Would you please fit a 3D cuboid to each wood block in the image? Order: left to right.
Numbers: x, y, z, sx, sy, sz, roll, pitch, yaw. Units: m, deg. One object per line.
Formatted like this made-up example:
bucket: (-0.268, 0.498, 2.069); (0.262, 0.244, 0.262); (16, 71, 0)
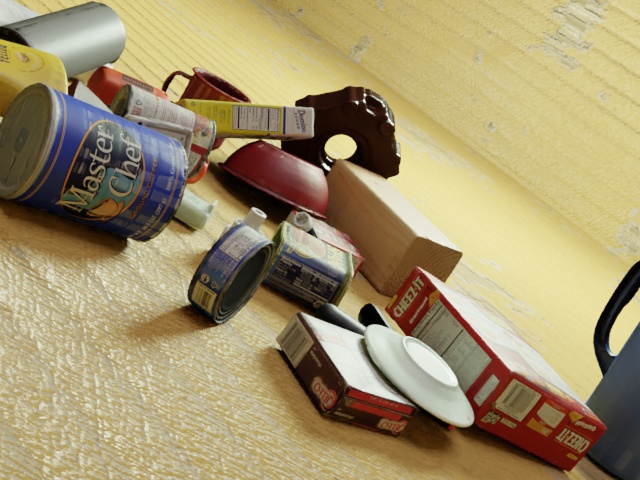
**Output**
wood block: (0.081, -0.011, 1.391); (0.090, 0.090, 0.206); (20, 19, -39)

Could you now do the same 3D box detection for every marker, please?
marker: (-0.008, 0.002, 1.207); (0.020, 0.020, 0.121); (39, -10, 25)

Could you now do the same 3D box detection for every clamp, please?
clamp: (0.078, 0.118, 1.059); (0.171, 0.039, 0.120); (43, 21, 13)

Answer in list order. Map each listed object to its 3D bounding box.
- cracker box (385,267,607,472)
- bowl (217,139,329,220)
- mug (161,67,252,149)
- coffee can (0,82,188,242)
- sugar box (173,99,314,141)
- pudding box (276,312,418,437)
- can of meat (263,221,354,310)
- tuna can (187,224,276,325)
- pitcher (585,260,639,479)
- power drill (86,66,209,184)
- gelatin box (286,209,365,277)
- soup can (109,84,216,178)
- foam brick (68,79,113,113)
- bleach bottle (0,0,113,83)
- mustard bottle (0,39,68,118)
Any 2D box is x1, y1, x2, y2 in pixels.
cracker box: (0.182, 0.136, 1.140); (0.164, 0.072, 0.214); (31, 12, -33)
bowl: (-0.049, -0.085, 1.372); (0.162, 0.055, 0.162); (26, 5, -3)
mug: (-0.163, -0.184, 1.456); (0.117, 0.081, 0.093); (31, 15, -8)
coffee can: (-0.202, -0.065, 0.938); (0.140, 0.103, 0.103); (21, 19, -39)
sugar box: (-0.105, -0.154, 1.375); (0.176, 0.048, 0.093); (-2, 3, -26)
pudding box: (0.023, 0.118, 0.942); (0.089, 0.039, 0.114); (25, 19, -37)
can of meat: (-0.015, 0.029, 1.121); (0.084, 0.057, 0.102); (28, 14, -8)
tuna can: (-0.077, 0.029, 0.929); (0.034, 0.086, 0.086); (34, 14, 13)
pitcher: (0.385, 0.146, 1.202); (0.145, 0.243, 0.149); (29, 15, -16)
power drill: (-0.227, -0.141, 1.237); (0.184, 0.057, 0.188); (25, 18, -27)
gelatin box: (0.005, 0.003, 1.298); (0.089, 0.030, 0.073); (26, 15, -24)
soup can: (-0.170, -0.115, 1.127); (0.102, 0.068, 0.068); (22, 17, -26)
foam brick: (-0.240, -0.107, 1.030); (0.053, 0.051, 0.078); (48, 24, -31)
bleach bottle: (-0.341, -0.238, 1.303); (0.103, 0.068, 0.250); (49, 17, 26)
mustard bottle: (-0.324, -0.156, 0.945); (0.191, 0.058, 0.096); (14, 33, -32)
